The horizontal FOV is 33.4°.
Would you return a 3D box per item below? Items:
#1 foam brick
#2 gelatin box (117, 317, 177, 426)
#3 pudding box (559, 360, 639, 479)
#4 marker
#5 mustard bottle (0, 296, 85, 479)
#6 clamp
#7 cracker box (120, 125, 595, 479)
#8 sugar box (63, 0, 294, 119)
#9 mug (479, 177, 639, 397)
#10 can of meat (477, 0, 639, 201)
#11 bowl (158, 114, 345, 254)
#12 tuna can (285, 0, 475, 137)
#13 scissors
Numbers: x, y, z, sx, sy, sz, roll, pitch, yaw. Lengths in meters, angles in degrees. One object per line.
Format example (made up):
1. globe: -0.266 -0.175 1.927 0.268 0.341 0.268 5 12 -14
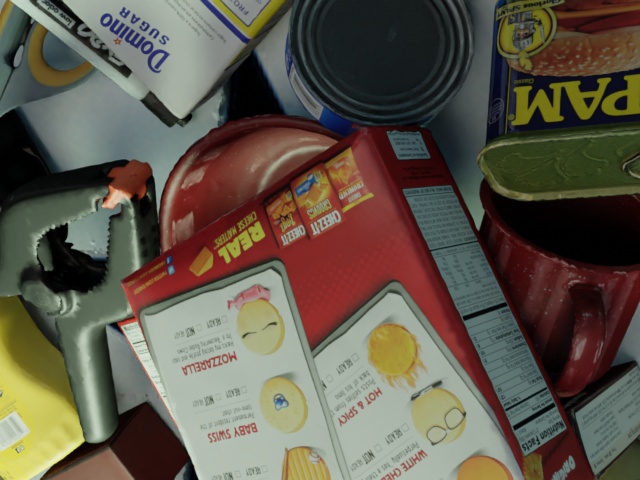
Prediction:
1. foam brick: -0.137 0.153 0.714 0.078 0.053 0.051 -31 101 34
2. gelatin box: -0.072 0.072 0.657 0.073 0.030 0.089 -16 109 31
3. pudding box: 0.111 0.099 0.541 0.090 0.113 0.039 -24 86 31
4. marker: -0.118 -0.101 0.574 0.121 0.020 0.020 39 126 -21
5. mustard bottle: -0.231 0.067 0.707 0.096 0.058 0.191 -33 100 31
6. clamp: -0.143 0.031 0.606 0.164 0.036 0.210 42 130 -12
7. cracker box: 0.019 0.078 0.488 0.164 0.071 0.214 -30 79 33
8. sugar box: -0.044 -0.150 0.521 0.093 0.048 0.177 46 128 -4
9. mug: 0.113 0.025 0.504 0.093 0.117 0.081 7 126 -6
10. can of meat: 0.123 -0.068 0.460 0.102 0.084 0.057 -3 156 25
11. bowl: -0.004 0.001 0.574 0.162 0.055 0.162 10 119 19
12. tuna can: 0.026 -0.090 0.498 0.086 0.086 0.034 38 168 1
13. scissors: -0.174 -0.062 0.591 0.096 0.016 0.202 10 103 -15
